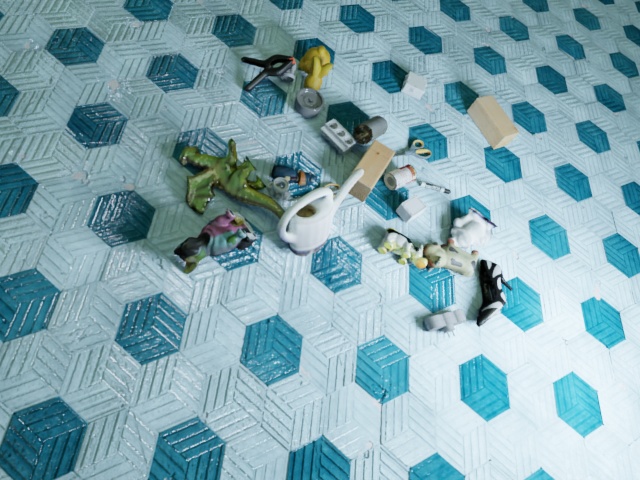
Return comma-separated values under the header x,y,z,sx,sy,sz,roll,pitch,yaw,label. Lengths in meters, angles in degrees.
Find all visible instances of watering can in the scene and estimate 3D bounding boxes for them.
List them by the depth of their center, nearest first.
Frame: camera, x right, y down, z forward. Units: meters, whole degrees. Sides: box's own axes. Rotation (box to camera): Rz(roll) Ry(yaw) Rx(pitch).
x,y,z,sx,sy,sz,roll,pitch,yaw,label
0.005,-0.080,1.595,0.352,0.219,0.105,-32,57,-30,watering can

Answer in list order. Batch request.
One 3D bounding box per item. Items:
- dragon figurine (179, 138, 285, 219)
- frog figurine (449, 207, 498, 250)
x,y,z,sx,sy,sz,roll,pitch,yaw,label
-0.303,-0.164,1.630,0.244,0.120,0.415,-33,73,-13,dragon figurine
0.525,-0.020,1.816,0.137,0.123,0.159,40,93,-4,frog figurine
